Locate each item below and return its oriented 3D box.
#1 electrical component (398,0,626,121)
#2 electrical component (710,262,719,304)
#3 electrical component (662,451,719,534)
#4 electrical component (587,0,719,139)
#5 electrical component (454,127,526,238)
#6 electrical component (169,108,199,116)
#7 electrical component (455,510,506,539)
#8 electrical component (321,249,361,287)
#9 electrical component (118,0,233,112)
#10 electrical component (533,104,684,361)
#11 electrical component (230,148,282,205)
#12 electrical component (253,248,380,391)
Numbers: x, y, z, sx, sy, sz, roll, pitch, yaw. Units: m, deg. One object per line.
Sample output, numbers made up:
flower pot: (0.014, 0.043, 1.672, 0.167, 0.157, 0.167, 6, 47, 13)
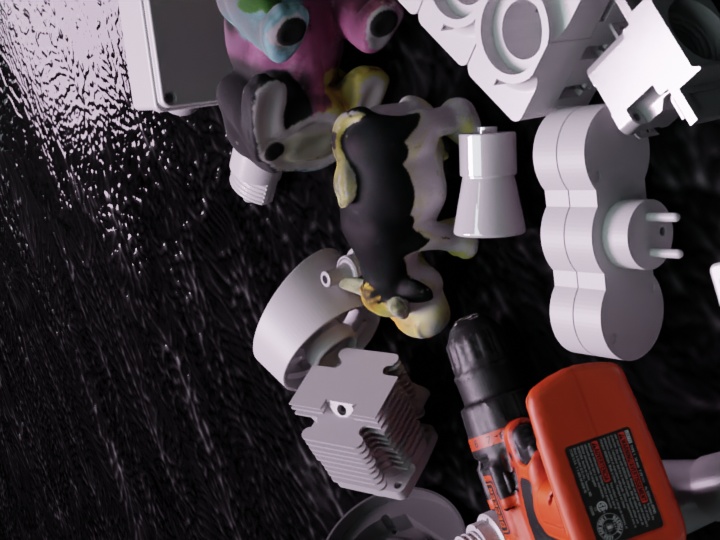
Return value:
electrical component: (0.076, -0.165, 0.599, 0.150, 0.062, 0.089, 53, 139, 29)
electrical component: (0.215, 0.026, 0.484, 0.100, 0.048, 0.099, -18, 87, 55)
electrical component: (0.183, 0.116, 0.569, 0.065, 0.044, 0.044, -32, 76, 49)
electrical component: (0.151, -0.102, 0.535, 0.081, 0.042, 0.063, 65, 147, 17)
electrical component: (0.078, -0.054, 0.655, 0.044, 0.044, 0.065, 9, 105, 53)
electrical component: (-0.149, -0.166, 0.930, 0.055, 0.045, 0.045, -38, 71, 53)
electrical component: (0.087, 0.177, 0.698, 0.040, 0.078, 0.040, 52, 152, 43)
electrical component: (0.000, 0.000, 0.765, 0.035, 0.061, 0.035, 25, 122, 48)
electrical component: (-0.125, -0.182, 0.834, 0.056, 0.109, 0.108, 11, 111, 55)
electrical component: (0.140, -0.019, 0.570, 0.074, 0.052, 0.138, 5, 106, 54)
electrical component: (-0.082, -0.089, 0.864, 0.043, 0.043, 0.081, 49, 137, 33)
electrical component: (-0.035, 0.040, 0.801, 0.064, 0.099, 0.099, 48, 137, 25)
